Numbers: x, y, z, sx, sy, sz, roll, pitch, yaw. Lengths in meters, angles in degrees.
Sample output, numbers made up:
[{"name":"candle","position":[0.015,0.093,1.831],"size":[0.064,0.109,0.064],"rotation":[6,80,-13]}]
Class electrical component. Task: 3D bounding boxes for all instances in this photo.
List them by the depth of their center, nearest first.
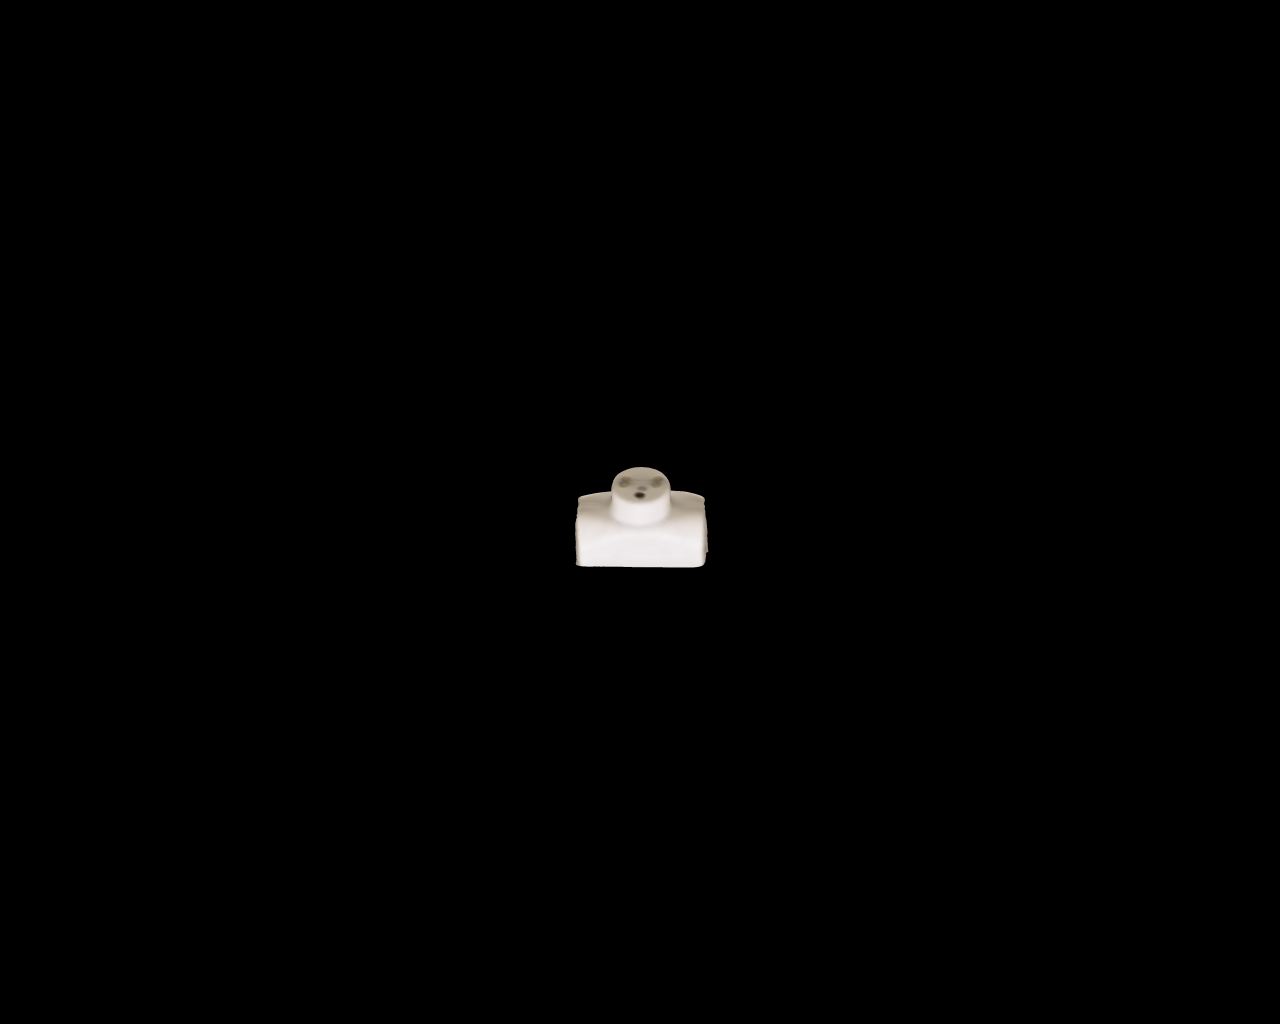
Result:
[{"name":"electrical component","position":[0.001,-0.003,0.650],"size":[0.077,0.079,0.044],"rotation":[0,37,0]}]
